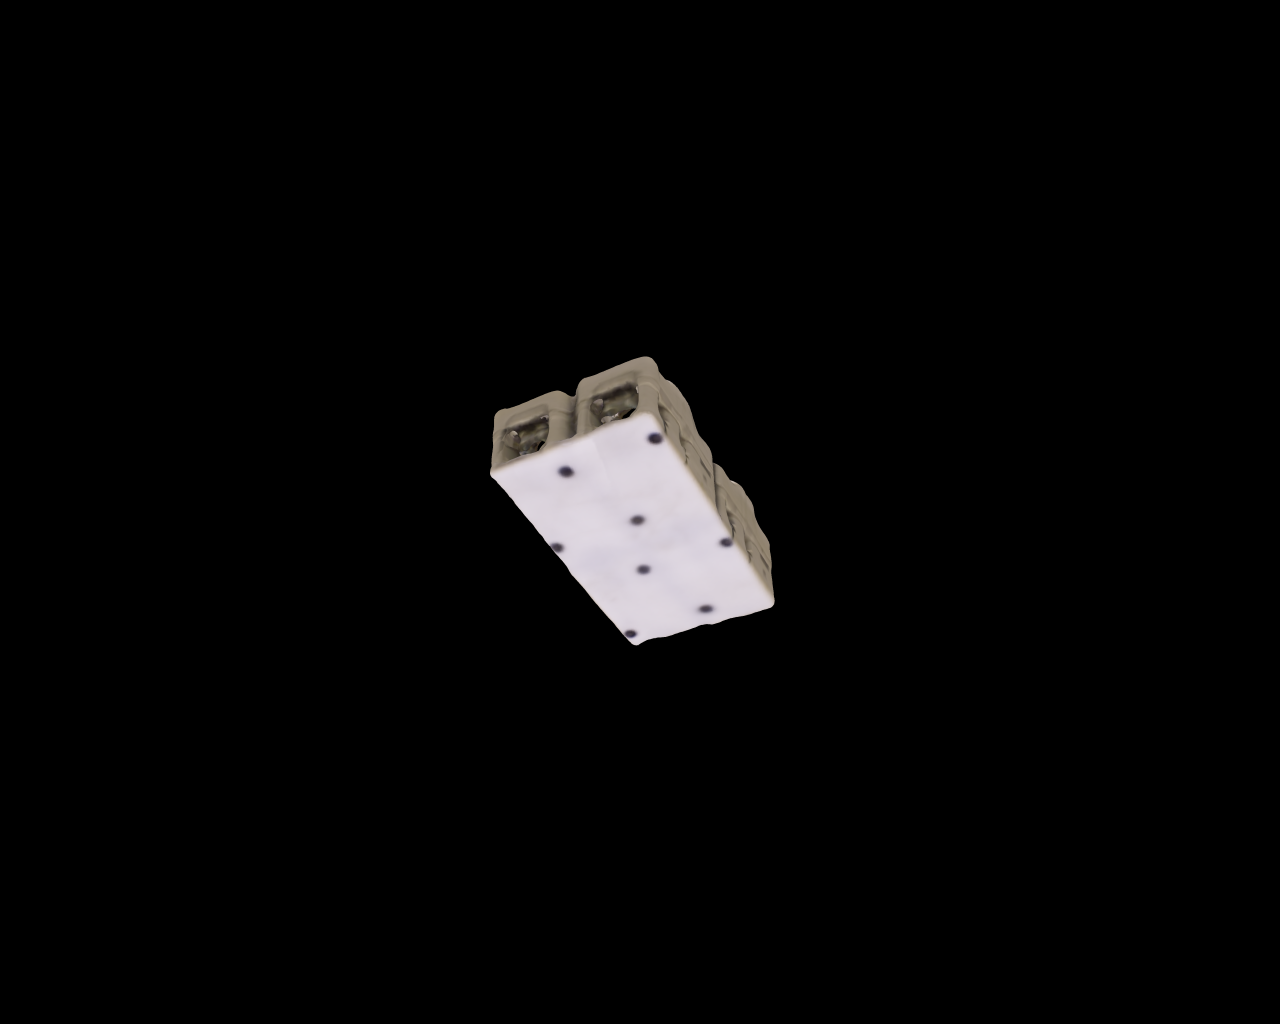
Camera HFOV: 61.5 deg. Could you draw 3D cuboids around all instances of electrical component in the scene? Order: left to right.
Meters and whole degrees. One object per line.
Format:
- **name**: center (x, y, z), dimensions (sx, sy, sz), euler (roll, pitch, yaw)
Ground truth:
- **electrical component**: center (0.001, -0.003, 0.650), dimensions (0.105, 0.060, 0.186), euler (-19, -46, 19)
